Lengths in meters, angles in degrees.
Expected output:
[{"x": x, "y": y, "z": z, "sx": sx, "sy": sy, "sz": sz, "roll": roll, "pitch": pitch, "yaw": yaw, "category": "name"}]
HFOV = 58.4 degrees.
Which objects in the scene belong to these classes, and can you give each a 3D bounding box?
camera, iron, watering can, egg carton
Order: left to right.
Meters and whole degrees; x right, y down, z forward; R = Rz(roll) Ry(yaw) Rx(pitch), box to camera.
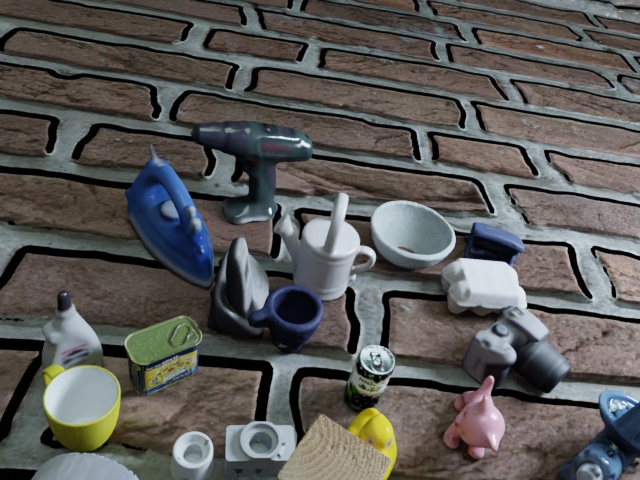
[{"x": -0.249, "y": -0.047, "z": 1.002, "sx": 0.119, "sy": 0.141, "sz": 0.257, "roll": -20, "pitch": 52, "yaw": -32, "category": "iron"}, {"x": 0.009, "y": 0.005, "z": 0.976, "sx": 0.173, "sy": 0.194, "sz": 0.100, "roll": 0, "pitch": 44, "yaw": -15, "category": "watering can"}, {"x": 0.300, "y": 0.089, "z": 1.057, "sx": 0.150, "sy": 0.069, "sz": 0.107, "roll": 5, "pitch": 43, "yaw": -10, "category": "egg carton"}, {"x": 0.332, "y": 0.186, "z": 0.937, "sx": 0.143, "sy": 0.101, "sz": 0.136, "roll": -25, "pitch": 55, "yaw": -35, "category": "camera"}]

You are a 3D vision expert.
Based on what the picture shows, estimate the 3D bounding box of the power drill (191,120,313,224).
[{"x": -0.130, "y": -0.132, "z": 1.076, "sx": 0.230, "sy": 0.208, "sz": 0.075, "roll": -10, "pitch": 47, "yaw": -24, "category": "power drill"}]

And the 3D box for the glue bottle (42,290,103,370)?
[{"x": -0.335, "y": 0.128, "z": 0.765, "sx": 0.078, "sy": 0.173, "sz": 0.037, "roll": -25, "pitch": 54, "yaw": -35, "category": "glue bottle"}]

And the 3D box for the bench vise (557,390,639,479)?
[{"x": 0.439, "y": 0.271, "z": 0.786, "sx": 0.121, "sy": 0.220, "sz": 0.208, "roll": 30, "pitch": 44, "yaw": 18, "category": "bench vise"}]

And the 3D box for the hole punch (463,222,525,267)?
[{"x": 0.348, "y": 0.003, "z": 1.148, "sx": 0.108, "sy": 0.091, "sz": 0.101, "roll": 20, "pitch": 42, "yaw": 7, "category": "hole punch"}]

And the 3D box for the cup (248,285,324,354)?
[{"x": -0.058, "y": 0.135, "z": 0.892, "sx": 0.118, "sy": 0.095, "sz": 0.091, "roll": -9, "pitch": 47, "yaw": -23, "category": "cup"}]

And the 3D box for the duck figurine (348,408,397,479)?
[{"x": 0.075, "y": 0.272, "z": 0.786, "sx": 0.077, "sy": 0.086, "sz": 0.104, "roll": 9, "pitch": 42, "yaw": -5, "category": "duck figurine"}]

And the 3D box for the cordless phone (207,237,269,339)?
[{"x": -0.120, "y": 0.050, "z": 0.899, "sx": 0.094, "sy": 0.185, "sz": 0.147, "roll": 7, "pitch": 42, "yaw": -7, "category": "cordless phone"}]

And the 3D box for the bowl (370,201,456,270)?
[{"x": 0.171, "y": 0.003, "z": 1.112, "sx": 0.167, "sy": 0.075, "sz": 0.167, "roll": 8, "pitch": 42, "yaw": -7, "category": "bowl"}]

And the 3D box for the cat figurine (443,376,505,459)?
[{"x": 0.231, "y": 0.254, "z": 0.824, "sx": 0.067, "sy": 0.118, "sz": 0.128, "roll": 22, "pitch": 43, "yaw": 10, "category": "cat figurine"}]

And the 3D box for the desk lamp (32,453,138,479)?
[{"x": -0.244, "y": 0.338, "z": 0.533, "sx": 0.118, "sy": 0.213, "sz": 0.203, "roll": 12, "pitch": 42, "yaw": -2, "category": "desk lamp"}]
